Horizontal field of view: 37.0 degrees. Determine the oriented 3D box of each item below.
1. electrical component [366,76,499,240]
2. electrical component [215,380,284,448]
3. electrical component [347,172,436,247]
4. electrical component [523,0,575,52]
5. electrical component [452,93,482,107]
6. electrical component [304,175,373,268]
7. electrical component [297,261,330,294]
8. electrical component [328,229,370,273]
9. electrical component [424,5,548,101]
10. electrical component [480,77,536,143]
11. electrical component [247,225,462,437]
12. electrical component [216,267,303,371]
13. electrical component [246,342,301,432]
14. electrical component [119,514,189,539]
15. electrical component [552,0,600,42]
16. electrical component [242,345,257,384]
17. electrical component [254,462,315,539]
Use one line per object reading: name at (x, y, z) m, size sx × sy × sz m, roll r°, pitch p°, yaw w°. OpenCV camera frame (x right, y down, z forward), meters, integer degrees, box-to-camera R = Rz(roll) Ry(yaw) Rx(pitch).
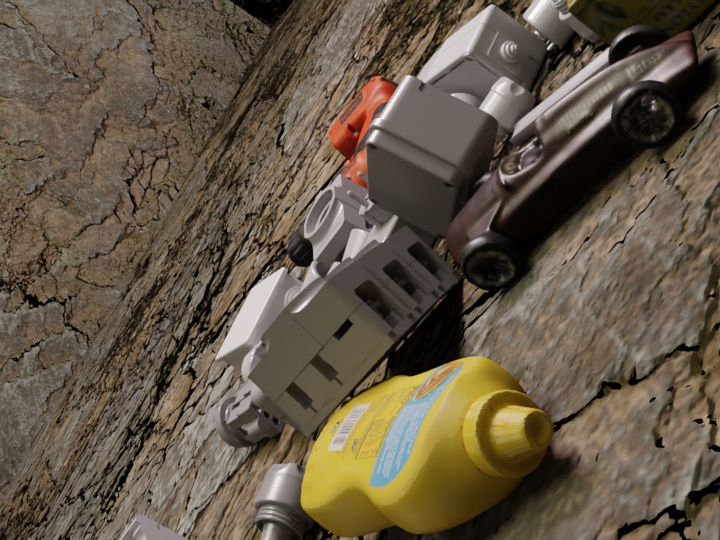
electrical component at (0.049, -0.077, 0.771) m, size 0.057 × 0.078 × 0.113 m, roll -59°, pitch -11°, yaw -16°
electrical component at (-0.094, 0.125, 0.938) m, size 0.055 × 0.048 × 0.066 m, roll -36°, pitch 25°, yaw 36°
electrical component at (0.025, -0.049, 0.859) m, size 0.083 × 0.076 × 0.047 m, roll -63°, pitch 16°, yaw -21°
electrical component at (0.160, -0.209, 0.827) m, size 0.078 × 0.040 × 0.040 m, roll -52°, pitch 16°, yaw 17°
electrical component at (0.079, -0.109, 0.872) m, size 0.045 × 0.045 × 0.055 m, roll -40°, pitch 23°, yaw 48°
electrical component at (-0.014, -0.041, 0.979) m, size 0.050 × 0.056 × 0.089 m, roll -52°, pitch 23°, yaw 26°
electrical component at (-0.041, 0.028, 0.977) m, size 0.065 × 0.044 × 0.044 m, roll -55°, pitch 14°, yaw 27°
electrical component at (0.000, 0.000, 0.897) m, size 0.055 × 0.045 × 0.045 m, roll -61°, pitch 15°, yaw -11°
electrical component at (0.106, -0.171, 0.878) m, size 0.061 × 0.062 × 0.096 m, roll -63°, pitch 16°, yaw -21°
electrical component at (0.105, -0.114, 0.820) m, size 0.061 × 0.035 × 0.035 m, roll -56°, pitch 15°, yaw 10°
electrical component at (-0.003, 0.032, 0.705) m, size 0.089 × 0.062 × 0.150 m, roll -50°, pitch -6°, yaw 25°
electrical component at (-0.089, 0.055, 1.057) m, size 0.100 × 0.048 × 0.099 m, roll -31°, pitch 30°, yaw 59°
electrical component at (-0.053, 0.078, 0.877) m, size 0.053 × 0.059 × 0.095 m, roll -49°, pitch 17°, yaw 26°
electrical component at (-0.142, 0.231, 0.783) m, size 0.055 × 0.089 × 0.050 m, roll -52°, pitch 16°, yaw 17°
electrical component at (0.157, -0.196, 0.769) m, size 0.043 × 0.062 × 0.043 m, roll -51°, pitch 16°, yaw 21°
electrical component at (-0.076, 0.081, 0.970) m, size 0.055 × 0.045 × 0.045 m, roll -45°, pitch 19°, yaw 41°
electrical component at (-0.051, 0.165, 0.725) m, size 0.043 × 0.043 × 0.062 m, roll -38°, pitch 25°, yaw 51°
